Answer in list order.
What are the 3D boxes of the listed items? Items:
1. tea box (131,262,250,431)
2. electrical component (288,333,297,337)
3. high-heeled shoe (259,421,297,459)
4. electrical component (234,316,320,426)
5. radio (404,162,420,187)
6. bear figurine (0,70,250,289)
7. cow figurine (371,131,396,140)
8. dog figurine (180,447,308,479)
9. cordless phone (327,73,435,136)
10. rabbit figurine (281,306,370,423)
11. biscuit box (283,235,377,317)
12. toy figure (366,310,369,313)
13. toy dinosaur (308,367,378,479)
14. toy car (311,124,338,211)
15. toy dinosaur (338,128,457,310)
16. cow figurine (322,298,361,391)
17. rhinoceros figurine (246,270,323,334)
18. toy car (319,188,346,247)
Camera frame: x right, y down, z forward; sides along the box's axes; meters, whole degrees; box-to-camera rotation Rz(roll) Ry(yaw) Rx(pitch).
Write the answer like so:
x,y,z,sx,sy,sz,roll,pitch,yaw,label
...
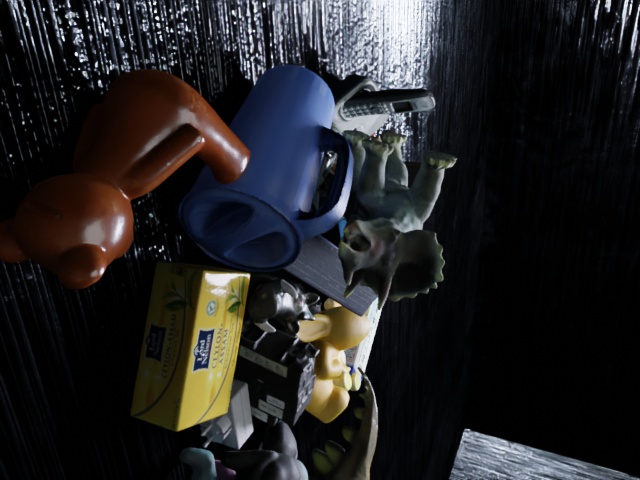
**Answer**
x,y,z,sx,sy,sz,roll,pitch,yaw,label
-0.142,0.113,0.601,0.098,0.068,0.169,9,90,-66,tea box
-0.058,0.176,0.772,0.021,0.063,0.094,-34,128,-71,electrical component
-0.080,0.409,0.873,0.145,0.086,0.248,-101,-160,-52,high-heeled shoe
-0.067,0.182,0.719,0.058,0.115,0.134,-41,149,-52,electrical component
0.163,-0.051,1.145,0.131,0.073,0.229,-136,-127,-78,radio
-0.160,-0.041,0.451,0.131,0.120,0.196,60,46,-59,bear figurine
0.089,-0.123,1.017,0.195,0.086,0.127,-54,143,-53,cow figurine
-0.113,0.367,0.631,0.108,0.192,0.219,70,21,-57,dog figurine
0.107,-0.218,0.896,0.146,0.184,0.088,34,63,-63,cordless phone
-0.002,0.167,0.846,0.173,0.122,0.162,-46,108,-3,rabbit figurine
0.003,0.032,0.731,0.202,0.059,0.063,36,93,-40,biscuit box
0.053,0.058,0.988,0.089,0.082,0.180,-98,-171,-69,toy figure
0.034,0.468,0.935,0.471,0.199,0.105,-65,162,-10,toy dinosaur
-0.028,-0.086,0.776,0.056,0.074,0.201,45,57,-56,toy car
0.079,-0.045,0.729,0.405,0.131,0.192,-95,-164,-74,toy dinosaur
0.011,0.187,0.954,0.068,0.098,0.167,13,67,-62,cow figurine
-0.052,0.079,0.718,0.073,0.112,0.190,-53,163,4,rhinoceros figurine
-0.002,-0.003,0.850,0.103,0.109,0.161,-69,153,-82,toy car
